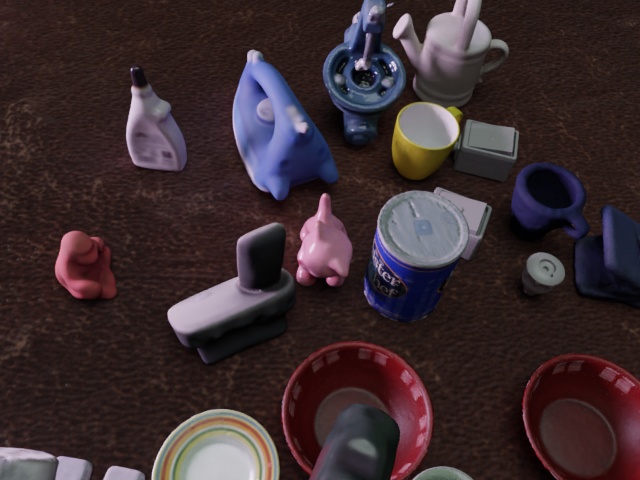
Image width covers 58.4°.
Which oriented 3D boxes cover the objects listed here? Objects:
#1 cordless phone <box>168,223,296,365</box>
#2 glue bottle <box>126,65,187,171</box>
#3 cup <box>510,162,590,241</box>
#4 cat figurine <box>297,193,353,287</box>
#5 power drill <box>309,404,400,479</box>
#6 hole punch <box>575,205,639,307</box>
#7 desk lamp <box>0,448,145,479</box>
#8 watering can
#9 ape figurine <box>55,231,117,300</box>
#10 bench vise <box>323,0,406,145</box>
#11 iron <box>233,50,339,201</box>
[{"bbox_3d":[-0.098,0.048,0.630,0.148,0.185,0.094,-25,62,-19],"label":"cordless phone"},{"bbox_3d":[-0.227,-0.162,0.765,0.078,0.173,0.037,8,56,1],"label":"glue bottle"},{"bbox_3d":[0.304,-0.033,0.770,0.092,0.095,0.117,-24,61,-19],"label":"cup"},{"bbox_3d":[0.007,0.003,0.709,0.067,0.118,0.128,3,56,-2],"label":"cat figurine"},{"bbox_3d":[0.003,0.263,0.482,0.075,0.208,0.230,20,57,9],"label":"power drill"},{"bbox_3d":[0.397,0.019,0.746,0.101,0.091,0.109,12,57,3],"label":"hole punch"},{"bbox_3d":[-0.242,0.262,0.460,0.118,0.213,0.203,9,56,2],"label":"desk lamp"},{"bbox_3d":[0.203,-0.305,0.882,0.173,0.194,0.101,-11,58,-11],"label":"watering can"},{"bbox_3d":[-0.283,0.024,0.687,0.076,0.092,0.078,16,57,6],"label":"ape figurine"},{"bbox_3d":[0.055,-0.279,0.837,0.121,0.220,0.207,-13,59,-13],"label":"bench vise"},{"bbox_3d":[-0.068,-0.187,0.814,0.119,0.141,0.258,-20,60,-17],"label":"iron"}]
